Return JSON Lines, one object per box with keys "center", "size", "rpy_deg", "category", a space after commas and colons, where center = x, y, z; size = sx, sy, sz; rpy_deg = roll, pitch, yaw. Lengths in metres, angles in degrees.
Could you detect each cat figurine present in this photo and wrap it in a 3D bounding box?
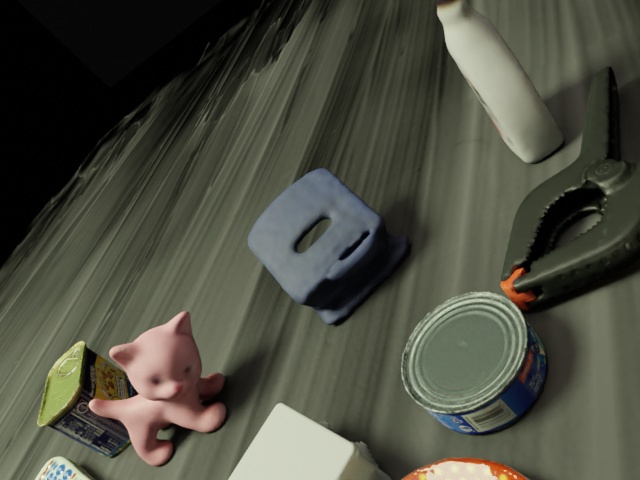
{"center": [-0.146, 0.127, 0.510], "size": [0.127, 0.118, 0.067], "rpy_deg": [-37, 31, 13], "category": "cat figurine"}

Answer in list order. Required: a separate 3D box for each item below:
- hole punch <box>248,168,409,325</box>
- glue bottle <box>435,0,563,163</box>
{"center": [0.005, 0.002, 0.508], "size": [0.109, 0.091, 0.100], "rpy_deg": [-45, 30, -1], "category": "hole punch"}
{"center": [0.129, -0.139, 0.449], "size": [0.037, 0.173, 0.078], "rpy_deg": [-37, 31, 13], "category": "glue bottle"}
